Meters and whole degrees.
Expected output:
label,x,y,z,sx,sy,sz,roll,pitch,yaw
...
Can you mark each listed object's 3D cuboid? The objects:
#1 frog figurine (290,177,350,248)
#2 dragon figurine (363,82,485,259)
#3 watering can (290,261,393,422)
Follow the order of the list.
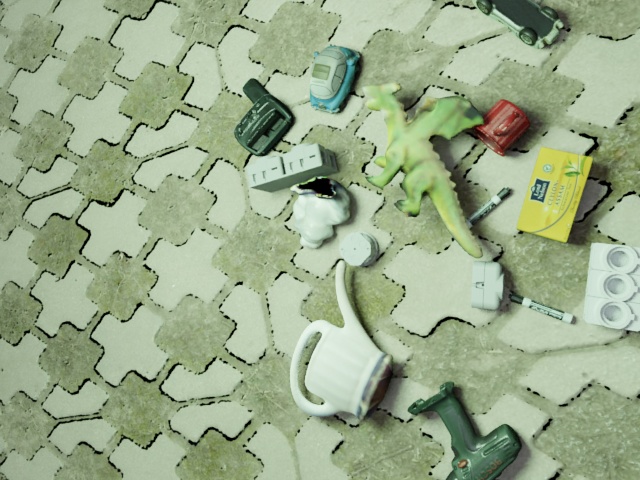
label,x,y,z,sx,sy,sz,roll,pitch,yaw
frog figurine,0.004,-0.060,1.190,0.137,0.125,0.156,3,125,15
dragon figurine,0.230,-0.177,1.047,0.414,0.123,0.238,42,118,20
watering can,0.059,0.240,1.127,0.226,0.104,0.346,24,96,21
